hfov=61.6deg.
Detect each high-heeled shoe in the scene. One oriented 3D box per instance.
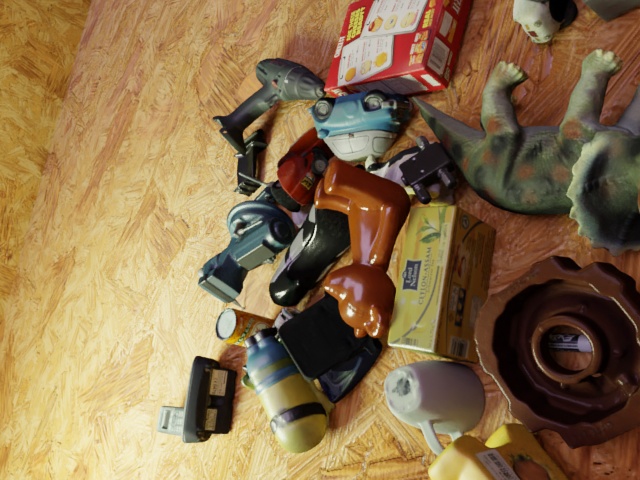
[{"bbox_3d":[-0.002,-0.003,0.870,0.248,0.086,0.145,-58,7,-15],"label":"high-heeled shoe"}]

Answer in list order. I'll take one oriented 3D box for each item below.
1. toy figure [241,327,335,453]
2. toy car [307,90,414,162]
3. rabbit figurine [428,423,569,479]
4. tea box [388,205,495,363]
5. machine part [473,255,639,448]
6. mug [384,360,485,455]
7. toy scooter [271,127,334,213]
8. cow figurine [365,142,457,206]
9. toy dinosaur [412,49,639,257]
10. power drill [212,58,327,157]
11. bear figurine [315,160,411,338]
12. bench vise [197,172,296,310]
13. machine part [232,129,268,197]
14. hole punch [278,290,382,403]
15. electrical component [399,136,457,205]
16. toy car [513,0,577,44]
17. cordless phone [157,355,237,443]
[{"bbox_3d":[-0.056,0.214,0.768,0.082,0.089,0.180,-40,72,33],"label":"toy figure"},{"bbox_3d":[0.064,-0.173,0.836,0.162,0.109,0.102,3,99,37],"label":"toy car"},{"bbox_3d":[0.175,0.288,0.518,0.163,0.122,0.173,45,122,37],"label":"rabbit figurine"},{"bbox_3d":[0.147,0.053,0.639,0.068,0.098,0.169,-2,71,46],"label":"tea box"},{"bbox_3d":[0.242,0.103,0.516,0.180,0.056,0.179,0,89,45],"label":"machine part"},{"bbox_3d":[0.123,0.184,0.600,0.081,0.107,0.109,-29,52,38],"label":"mug"},{"bbox_3d":[-0.018,-0.130,0.901,0.135,0.075,0.184,-42,22,18],"label":"toy scooter"},{"bbox_3d":[0.115,-0.093,0.760,0.168,0.068,0.098,2,70,45],"label":"cow figurine"},{"bbox_3d":[0.241,-0.091,0.593,0.405,0.131,0.192,9,80,55],"label":"toy dinosaur"},{"bbox_3d":[-0.105,-0.263,1.040,0.207,0.086,0.232,-47,40,9],"label":"power drill"},{"bbox_3d":[0.043,0.018,0.676,0.120,0.132,0.195,144,143,-79],"label":"bear figurine"},{"bbox_3d":[-0.123,-0.009,0.952,0.223,0.129,0.241,-44,24,42],"label":"bench vise"},{"bbox_3d":[-0.144,-0.157,1.094,0.084,0.039,0.139,-17,60,37],"label":"machine part"},{"bbox_3d":[0.020,0.150,0.758,0.116,0.092,0.142,-33,41,-5],"label":"hole punch"},{"bbox_3d":[0.132,-0.090,0.678,0.063,0.021,0.094,-31,52,12],"label":"electrical component"},{"bbox_3d":[0.295,-0.347,0.667,0.056,0.073,0.201,13,84,49],"label":"toy car"},{"bbox_3d":[-0.239,0.287,0.974,0.184,0.088,0.146,-18,61,47],"label":"cordless phone"}]
